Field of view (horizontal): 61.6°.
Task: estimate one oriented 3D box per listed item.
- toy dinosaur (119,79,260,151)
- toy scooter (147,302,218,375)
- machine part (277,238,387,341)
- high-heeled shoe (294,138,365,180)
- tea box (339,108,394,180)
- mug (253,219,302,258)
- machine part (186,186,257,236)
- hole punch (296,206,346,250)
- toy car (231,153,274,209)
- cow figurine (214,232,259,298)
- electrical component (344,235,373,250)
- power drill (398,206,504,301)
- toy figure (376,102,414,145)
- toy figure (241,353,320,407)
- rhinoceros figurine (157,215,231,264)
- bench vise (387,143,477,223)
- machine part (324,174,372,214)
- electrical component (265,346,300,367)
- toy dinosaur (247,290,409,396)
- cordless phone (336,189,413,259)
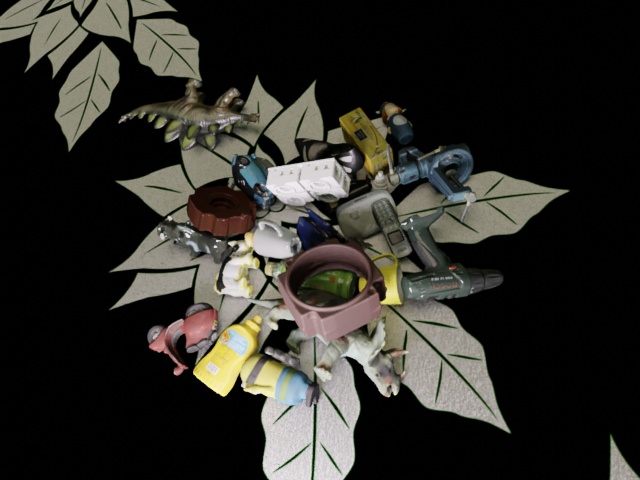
[{"bbox_3d":[-0.385,-0.370,1.589,0.472,0.105,0.198,12,70,23],"label":"toy dinosaur"},{"bbox_3d":[-0.314,0.237,1.268,0.184,0.075,0.135,-27,60,2],"label":"toy scooter"},{"bbox_3d":[0.024,0.099,1.145,0.201,0.087,0.201,-25,46,-11],"label":"machine part"},{"bbox_3d":[0.013,-0.236,1.401,0.249,0.145,0.086,31,73,23],"label":"high-heeled shoe"},{"bbox_3d":[0.123,-0.253,1.412,0.068,0.098,0.170,-30,59,-4],"label":"tea box"},{"bbox_3d":[-0.102,-0.004,1.316,0.107,0.109,0.081,13,43,32],"label":"mug"},{"bbox_3d":[-0.251,-0.079,1.371,0.179,0.056,0.179,10,32,-7],"label":"machine part"},{"bbox_3d":[-0.003,-0.004,1.304,0.092,0.115,0.142,-45,59,-3],"label":"hole punch"},{"bbox_3d":[-0.163,-0.167,1.432,0.103,0.109,0.162,-32,68,-24],"label":"toy car"},{"bbox_3d":[-0.207,0.058,1.344,0.098,0.068,0.167,-1,62,19],"label":"cow figurine"},{"bbox_3d":[0.078,0.031,1.272,0.078,0.102,0.045,-19,58,-45],"label":"electrical component"},{"bbox_3d":[0.279,0.033,1.216,0.232,0.086,0.207,-15,80,-9],"label":"power drill"},{"bbox_3d":[0.205,-0.325,1.457,0.064,0.057,0.154,-2,52,-32],"label":"toy figure"},{"bbox_3d":[-0.088,0.307,1.177,0.180,0.082,0.089,9,66,20],"label":"toy figure"},{"bbox_3d":[-0.325,-0.003,1.376,0.190,0.112,0.073,15,69,11],"label":"rhinoceros figurine"},{"bbox_3d":[0.288,-0.156,1.301,0.224,0.128,0.241,-11,40,-14],"label":"bench vise"},{"bbox_3d":[0.072,-0.120,1.390,0.139,0.039,0.084,-29,52,-1],"label":"machine part"},{"bbox_3d":[-0.074,0.259,1.181,0.063,0.094,0.021,5,67,56],"label":"electrical component"},{"bbox_3d":[0.015,0.186,1.196,0.192,0.131,0.405,-40,59,-17],"label":"toy dinosaur"},{"bbox_3d":[0.132,-0.020,1.300,0.147,0.088,0.184,-23,66,0],"label":"cordless phone"}]
